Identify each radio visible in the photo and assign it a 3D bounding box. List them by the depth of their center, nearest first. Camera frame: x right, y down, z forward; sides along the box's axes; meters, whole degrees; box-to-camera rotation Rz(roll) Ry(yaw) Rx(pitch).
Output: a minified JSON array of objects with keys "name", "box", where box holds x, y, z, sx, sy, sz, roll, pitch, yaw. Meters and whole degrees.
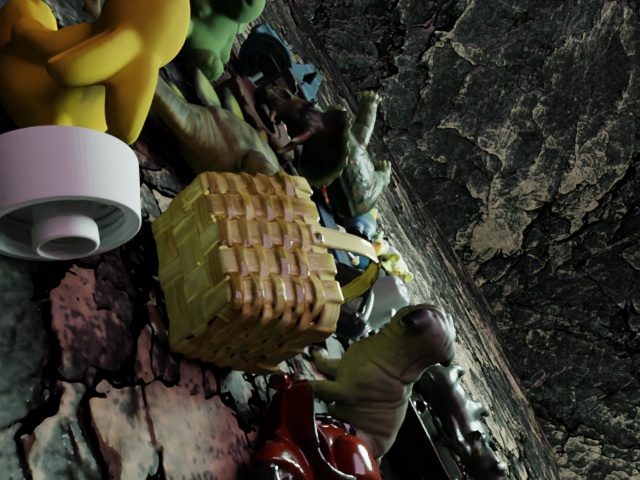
[{"name":"radio","box":[0.163,0.326,0.817,0.229,0.073,0.131,64,17,13]}]

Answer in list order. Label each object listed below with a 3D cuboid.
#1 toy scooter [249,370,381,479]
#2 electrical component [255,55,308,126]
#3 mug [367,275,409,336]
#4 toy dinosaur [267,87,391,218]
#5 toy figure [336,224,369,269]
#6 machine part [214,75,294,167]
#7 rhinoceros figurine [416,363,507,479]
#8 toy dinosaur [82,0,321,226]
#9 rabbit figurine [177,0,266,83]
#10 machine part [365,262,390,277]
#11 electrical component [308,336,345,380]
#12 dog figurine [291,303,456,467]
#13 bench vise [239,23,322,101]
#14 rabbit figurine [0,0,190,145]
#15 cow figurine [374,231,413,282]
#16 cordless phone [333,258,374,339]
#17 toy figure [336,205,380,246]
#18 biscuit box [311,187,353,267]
[{"name":"toy scooter","box":[-0.007,0.204,0.536,0.183,0.075,0.135,36,30,-45]},{"name":"electrical component","box":[-0.071,-0.265,0.932,0.119,0.075,0.048,63,13,-6]},{"name":"mug","box":[0.100,0.114,0.930,0.080,0.107,0.110,46,20,-37]},{"name":"toy dinosaur","box":[0.048,-0.114,0.936,0.404,0.131,0.192,58,47,-50]},{"name":"toy figure","box":[0.041,0.007,1.028,0.064,0.058,0.154,24,-10,42]},{"name":"machine part","box":[-0.111,-0.201,0.931,0.179,0.056,0.179,53,17,-24]},{"name":"rhinoceros figurine","box":[0.217,0.276,0.809,0.190,0.073,0.112,63,14,14]},{"name":"toy dinosaur","box":[-0.120,-0.111,0.688,0.199,0.105,0.470,61,6,29]},{"name":"rabbit figurine","box":[-0.152,-0.346,0.852,0.121,0.170,0.159,53,19,-23]},{"name":"machine part","box":[0.132,0.107,1.155,0.084,0.039,0.139,40,27,-31]},{"name":"electrical component","box":[0.011,0.158,0.748,0.094,0.021,0.063,43,23,-41]},{"name":"dog figurine","box":[0.087,0.175,0.626,0.172,0.191,0.121,59,25,-14]},{"name":"bench vise","box":[-0.094,-0.318,1.083,0.223,0.129,0.241,64,35,-21]},{"name":"rabbit figurine","box":[-0.185,-0.157,0.449,0.121,0.173,0.162,51,14,-40]},{"name":"cow figurine","box":[0.154,0.033,1.282,0.167,0.068,0.098,51,13,-37]},{"name":"cordless phone","box":[-0.001,0.074,0.770,0.147,0.088,0.184,26,-7,-2]},{"name":"toy figure","box":[0.088,-0.037,1.174,0.082,0.089,0.180,62,13,-18]},{"name":"biscuit box","box":[-0.002,-0.003,0.909,0.062,0.059,0.203,34,31,-54]}]
